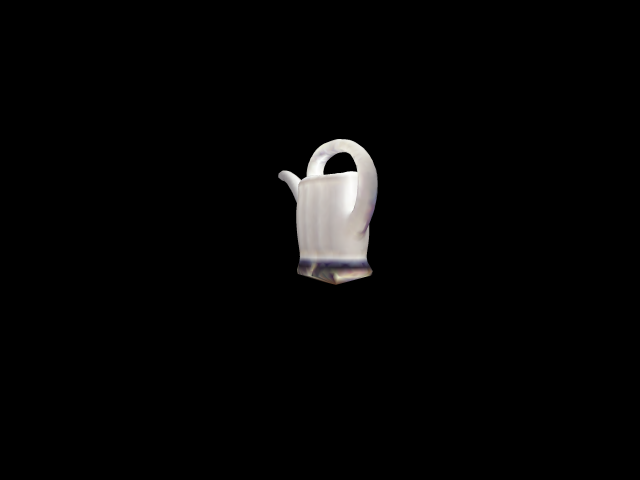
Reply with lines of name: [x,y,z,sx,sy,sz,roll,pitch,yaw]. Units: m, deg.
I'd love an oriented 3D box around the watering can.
watering can: [0.003,-0.043,0.850,0.104,0.225,0.347,1,-2,-23]
